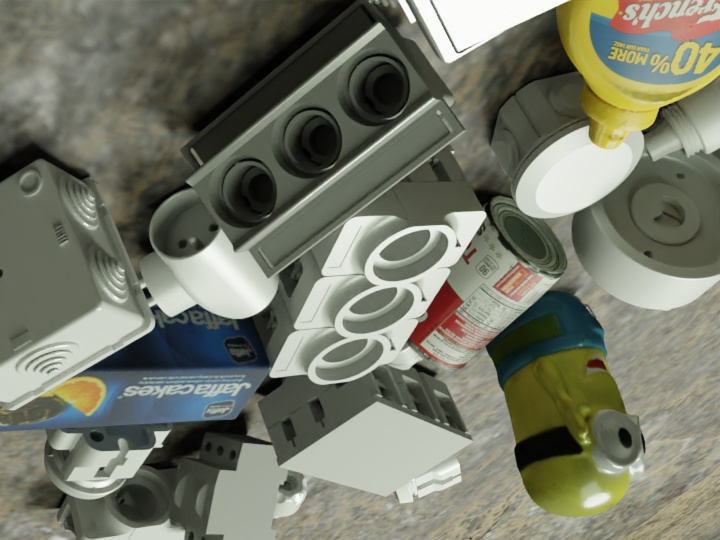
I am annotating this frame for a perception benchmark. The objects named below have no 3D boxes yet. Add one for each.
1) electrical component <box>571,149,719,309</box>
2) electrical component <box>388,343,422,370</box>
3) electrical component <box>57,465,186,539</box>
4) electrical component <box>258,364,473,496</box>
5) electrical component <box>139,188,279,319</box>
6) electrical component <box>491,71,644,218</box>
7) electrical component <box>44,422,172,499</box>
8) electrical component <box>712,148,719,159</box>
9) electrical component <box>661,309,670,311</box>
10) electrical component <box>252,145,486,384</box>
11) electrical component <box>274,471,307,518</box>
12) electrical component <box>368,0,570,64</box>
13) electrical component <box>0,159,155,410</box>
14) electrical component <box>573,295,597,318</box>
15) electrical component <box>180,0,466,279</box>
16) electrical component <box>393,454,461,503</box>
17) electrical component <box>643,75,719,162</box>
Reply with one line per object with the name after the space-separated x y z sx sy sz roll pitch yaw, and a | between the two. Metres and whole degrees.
0.189 -0.026 0.690 0.108 0.108 0.060 -13 153 -17 | electrical component
0.024 0.043 0.747 0.035 0.035 0.061 -26 145 2 | electrical component
-0.173 0.183 0.806 0.089 0.050 0.055 0 141 -33 | electrical component
0.005 0.111 0.808 0.089 0.061 0.150 -36 147 17 | electrical component
-0.095 0.000 0.594 0.079 0.044 0.077 -28 148 5 | electrical component
0.119 -0.072 0.624 0.080 0.051 0.080 -17 148 -11 | electrical component
-0.170 0.111 0.697 0.078 0.058 0.057 5 135 -39 | electrical component
0.281 -0.091 0.694 0.062 0.061 0.096 -6 144 -26 | electrical component
0.240 -0.007 0.812 0.044 0.044 0.065 10 130 -43 | electrical component
0.000 0.000 0.641 0.089 0.061 0.150 -4 143 -29 | electrical component
-0.066 0.192 0.906 0.035 0.035 0.061 -9 148 -23 | electrical component
0.048 -0.137 0.472 0.096 0.061 0.061 -29 148 8 | electrical component
-0.159 0.007 0.512 0.100 0.099 0.048 -30 160 9 | electrical component
0.149 0.054 0.838 0.081 0.042 0.063 -4 141 -31 | electrical component
-0.017 -0.064 0.528 0.121 0.078 0.063 -36 175 18 | electrical component
0.049 0.164 0.920 0.057 0.058 0.078 -23 148 -7 | electrical component
0.204 -0.090 0.663 0.062 0.043 0.043 -30 148 12 | electrical component
